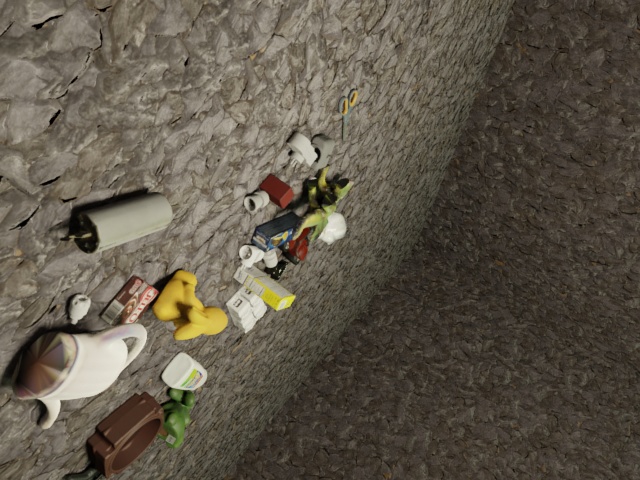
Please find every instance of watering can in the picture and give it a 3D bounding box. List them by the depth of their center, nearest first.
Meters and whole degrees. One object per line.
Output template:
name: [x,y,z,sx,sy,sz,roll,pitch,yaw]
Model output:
watering can: [-0.506,0.279,1.026,0.346,0.105,0.222,-41,155,7]

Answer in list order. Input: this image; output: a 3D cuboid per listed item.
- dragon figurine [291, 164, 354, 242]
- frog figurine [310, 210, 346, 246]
dragon figurine: [0.005,-0.083,1.652,0.419,0.123,0.237,-55,160,-35]
frog figurine: [0.022,-0.059,1.829,0.157,0.122,0.139,39,51,-63]
